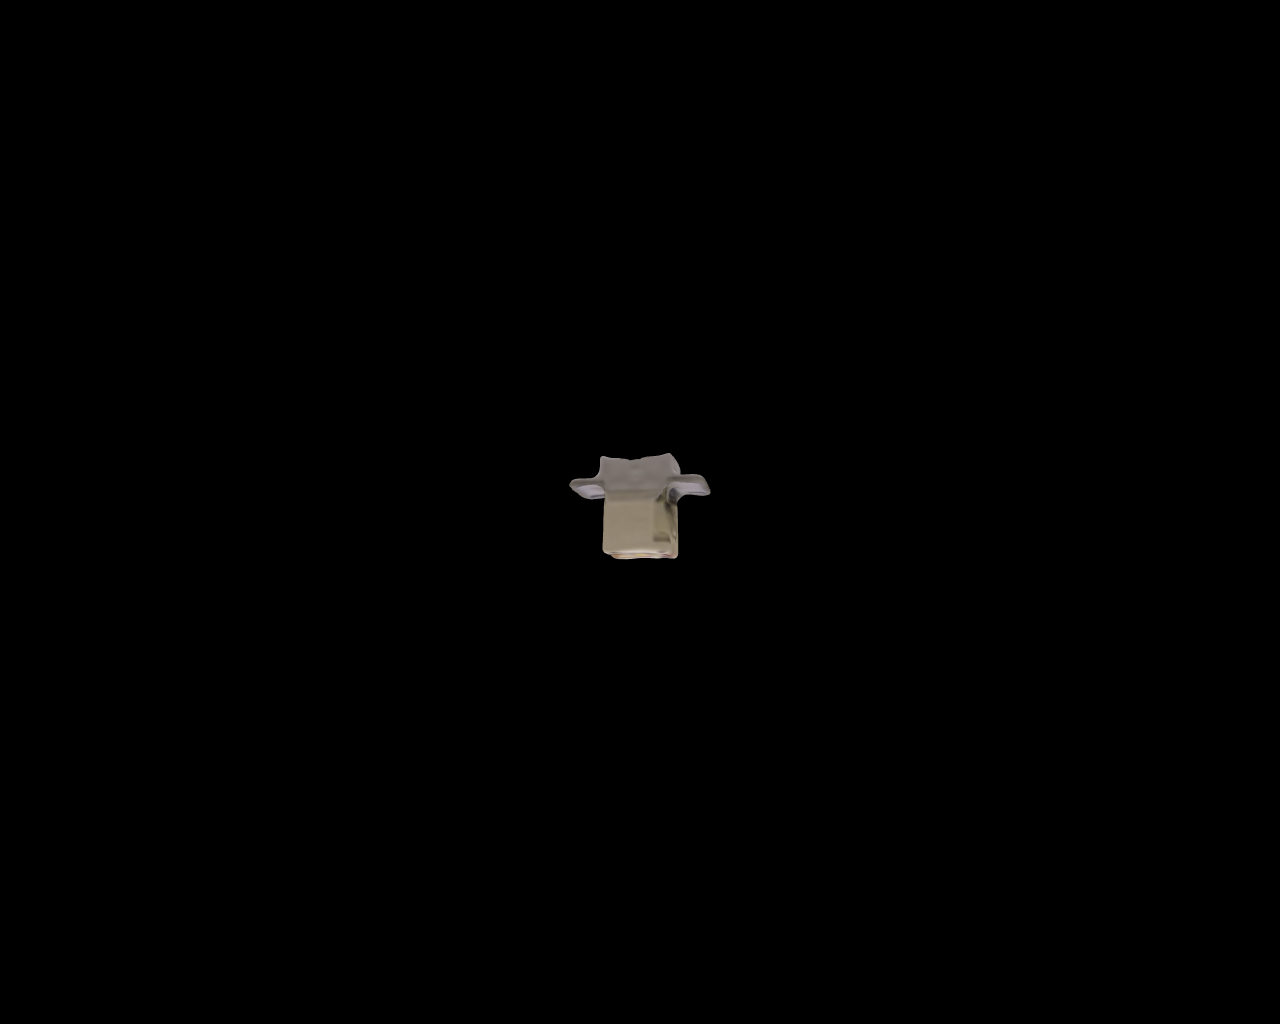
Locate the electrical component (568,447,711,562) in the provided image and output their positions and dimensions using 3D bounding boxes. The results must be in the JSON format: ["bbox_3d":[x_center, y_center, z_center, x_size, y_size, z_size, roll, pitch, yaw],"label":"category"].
[{"bbox_3d":[0.001,-0.003,0.650,0.081,0.064,0.042,-2,-11,12],"label":"electrical component"}]
